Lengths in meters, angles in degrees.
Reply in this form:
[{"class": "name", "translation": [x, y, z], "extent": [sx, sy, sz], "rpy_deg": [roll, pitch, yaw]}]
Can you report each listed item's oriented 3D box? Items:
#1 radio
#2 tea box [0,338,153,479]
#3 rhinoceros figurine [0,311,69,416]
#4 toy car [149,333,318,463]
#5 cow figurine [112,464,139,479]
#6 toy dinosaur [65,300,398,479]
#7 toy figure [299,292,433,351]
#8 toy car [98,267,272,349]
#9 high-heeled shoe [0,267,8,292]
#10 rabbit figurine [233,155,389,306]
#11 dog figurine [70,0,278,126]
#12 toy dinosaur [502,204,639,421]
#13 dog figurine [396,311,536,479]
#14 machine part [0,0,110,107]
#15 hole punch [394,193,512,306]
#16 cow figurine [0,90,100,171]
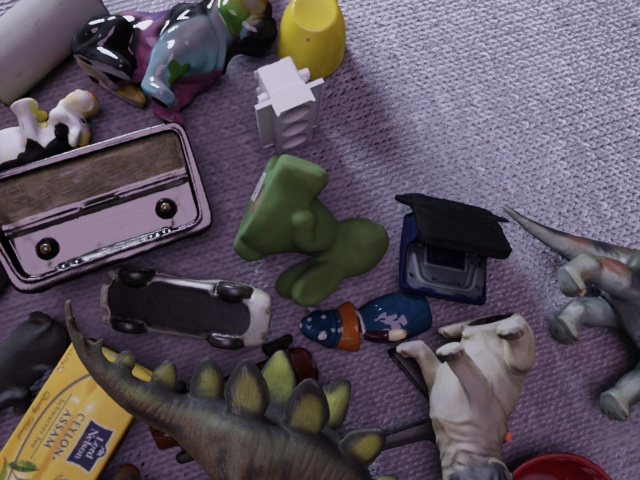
[{"class": "radio", "translation": [-0.244, -0.035, 0.602], "extent": [0.230, 0.073, 0.131], "rpy_deg": [-20, 97, -12]}, {"class": "tea box", "translation": [-0.258, 0.199, 0.569], "extent": [0.098, 0.068, 0.169], "rpy_deg": [28, 77, -3]}, {"class": "rhinoceros figurine", "translation": [-0.350, 0.159, 0.570], "extent": [0.190, 0.112, 0.073], "rpy_deg": [-42, 89, -16]}, {"class": "toy car", "translation": [-0.098, 0.181, 0.615], "extent": [0.202, 0.053, 0.089], "rpy_deg": [-21, 87, -8]}, {"class": "cow figurine", "translation": [-0.161, 0.325, 0.552], "extent": [0.195, 0.127, 0.085], "rpy_deg": [34, 84, 4]}, {"class": "toy dinosaur", "translation": [-0.061, 0.218, 0.554], "extent": [0.471, 0.105, 0.198], "rpy_deg": [27, 89, -15]}, {"class": "toy figure", "translation": [0.053, 0.098, 0.631], "extent": [0.154, 0.064, 0.057], "rpy_deg": [-10, 97, -6]}, {"class": "toy car", "translation": [-0.155, 0.077, 0.615], "extent": [0.202, 0.056, 0.073], "rpy_deg": [8, 91, 7]}, {"class": "high-heeled shoe", "translation": [-0.453, 0.042, 0.618], "extent": [0.145, 0.086, 0.249], "rpy_deg": [11, 53, 34]}, {"class": "rabbit figurine", "translation": [-0.001, -0.002, 0.619], "extent": [0.170, 0.121, 0.159], "rpy_deg": [25, 85, -15]}, {"class": "dog figurine", "translation": [-0.162, -0.254, 0.648], "extent": [0.192, 0.108, 0.219], "rpy_deg": [31, 77, 3]}, {"class": "toy dinosaur", "translation": [0.395, 0.098, 0.635], "extent": [0.192, 0.131, 0.405], "rpy_deg": [-22, 80, -19]}, {"class": "dog figurine", "translation": [0.187, 0.187, 0.588], "extent": [0.172, 0.121, 0.190], "rpy_deg": [-17, 89, -16]}, {"class": "machine part", "translation": [-0.340, -0.243, 0.645], "extent": [0.079, 0.079, 0.243], "rpy_deg": [42, 81, 2]}, {"class": "hole punch", "translation": [0.153, 0.010, 0.641], "extent": [0.142, 0.116, 0.092], "rpy_deg": [10, 123, 0]}, {"class": "cow figurine", "translation": [-0.331, -0.110, 0.631], "extent": [0.167, 0.068, 0.098], "rpy_deg": [-23, 90, -3]}]
